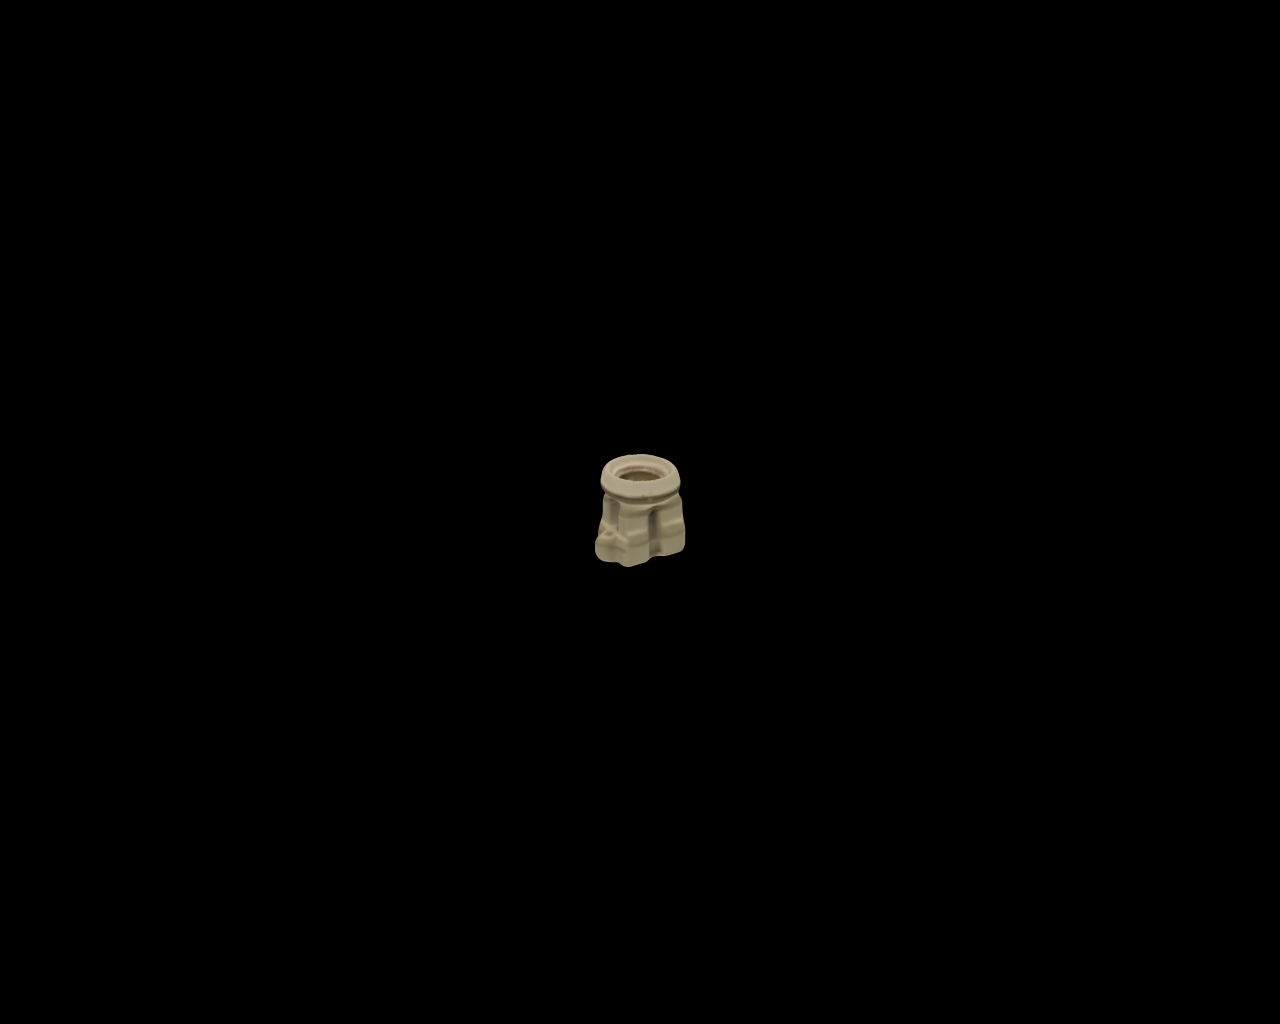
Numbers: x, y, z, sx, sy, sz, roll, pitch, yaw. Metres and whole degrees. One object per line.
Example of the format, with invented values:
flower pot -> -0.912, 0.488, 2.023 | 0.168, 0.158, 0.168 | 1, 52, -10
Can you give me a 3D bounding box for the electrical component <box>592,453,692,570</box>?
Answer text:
electrical component -> 0.001, -0.003, 0.650 | 0.066, 0.055, 0.048 | -16, 32, -27
